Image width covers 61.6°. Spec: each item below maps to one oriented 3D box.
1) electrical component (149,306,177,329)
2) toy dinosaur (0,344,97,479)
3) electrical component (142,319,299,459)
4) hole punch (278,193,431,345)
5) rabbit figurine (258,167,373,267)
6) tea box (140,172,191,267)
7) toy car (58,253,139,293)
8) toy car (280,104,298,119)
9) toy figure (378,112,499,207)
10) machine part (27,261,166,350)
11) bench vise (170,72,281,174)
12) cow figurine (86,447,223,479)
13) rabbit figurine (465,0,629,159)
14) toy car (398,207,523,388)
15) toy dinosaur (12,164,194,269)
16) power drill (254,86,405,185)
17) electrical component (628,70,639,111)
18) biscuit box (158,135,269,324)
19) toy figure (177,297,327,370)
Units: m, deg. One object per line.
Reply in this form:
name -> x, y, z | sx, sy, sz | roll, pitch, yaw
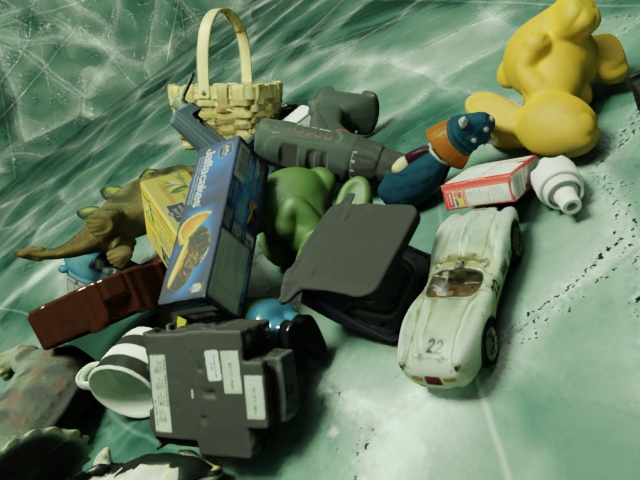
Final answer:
electrical component -> -0.171, 0.103, 0.696 | 0.102, 0.045, 0.078 | -29, 60, 15
toy dinosaur -> -0.341, 0.203, 0.662 | 0.192, 0.131, 0.405 | -13, 26, 4
electrical component -> -0.087, 0.132, 0.487 | 0.134, 0.114, 0.058 | -3, 3, 21
hole punch -> 0.043, 0.029, 0.526 | 0.116, 0.092, 0.142 | 9, 58, 40
rabbit figurine -> -0.001, -0.002, 0.636 | 0.159, 0.121, 0.170 | -29, 49, -2
tea box -> -0.163, -0.001, 0.681 | 0.068, 0.098, 0.170 | -20, 45, -30
toy car -> -0.359, 0.066, 0.884 | 0.162, 0.109, 0.103 | 19, 85, 41
toy car -> -0.129, -0.210, 1.067 | 0.202, 0.053, 0.089 | -23, 14, 18
toy figure -> 0.131, -0.094, 0.614 | 0.154, 0.064, 0.058 | -44, 63, 29
machine part -> -0.278, 0.085, 0.697 | 0.179, 0.056, 0.179 | -23, 0, 0
bench vise -> -0.135, -0.119, 0.794 | 0.129, 0.240, 0.224 | -44, 6, 40
cow figurine -> -0.171, 0.231, 0.494 | 0.167, 0.068, 0.098 | -6, 36, 34
rabbit figurine -> 0.245, -0.159, 0.586 | 0.162, 0.121, 0.173 | -16, 55, 33
toy car -> 0.127, 0.039, 0.477 | 0.074, 0.056, 0.202 | -7, 42, 39
toy dinosaur -> -0.254, -0.070, 0.878 | 0.471, 0.104, 0.199 | -27, 28, -33
power drill -> 0.037, -0.144, 0.763 | 0.232, 0.085, 0.207 | 9, 40, 8
electrical component -> 0.348, -0.128, 0.502 | 0.075, 0.047, 0.119 | -19, 33, 26
biscuit box -> -0.107, -0.014, 0.567 | 0.063, 0.059, 0.203 | -14, 52, 27
toy figure -> -0.078, 0.095, 0.570 | 0.180, 0.082, 0.089 | -8, 68, 41
